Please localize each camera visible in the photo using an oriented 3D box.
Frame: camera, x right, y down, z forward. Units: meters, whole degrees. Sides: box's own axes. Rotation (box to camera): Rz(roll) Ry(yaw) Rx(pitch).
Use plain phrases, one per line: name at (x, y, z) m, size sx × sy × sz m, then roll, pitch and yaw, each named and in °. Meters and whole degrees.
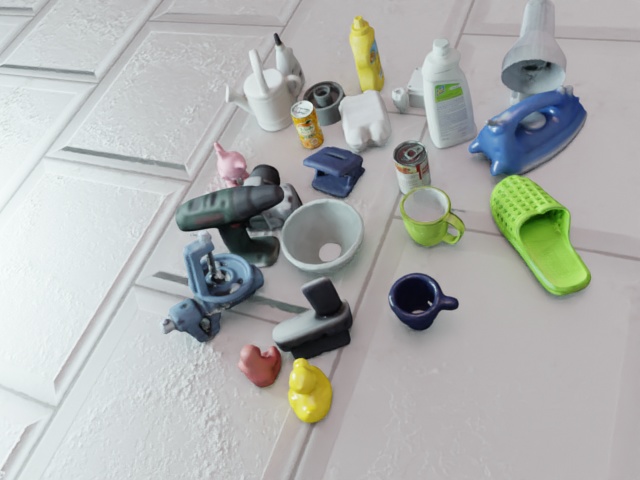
camera at (-0.111, -0.101, 1.224) m, size 0.143 × 0.101 × 0.137 m, roll -4°, pitch 56°, yaw 14°

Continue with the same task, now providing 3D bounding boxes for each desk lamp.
desk lamp at (0.438, -0.363, 1.170) m, size 0.117 × 0.214 × 0.203 m, roll 5°, pitch 59°, yaw 20°

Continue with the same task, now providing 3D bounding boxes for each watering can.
watering can at (-0.134, -0.354, 1.343) m, size 0.173 × 0.194 × 0.100 m, roll -34°, pitch 54°, yaw -7°

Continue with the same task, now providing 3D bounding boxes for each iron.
iron at (0.426, -0.238, 1.134) m, size 0.258 × 0.142 × 0.118 m, roll -29°, pitch 54°, yaw -4°

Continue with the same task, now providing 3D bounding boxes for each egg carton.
egg carton at (0.103, -0.272, 1.297) m, size 0.107 × 0.069 × 0.150 m, roll -15°, pitch 54°, yaw 6°

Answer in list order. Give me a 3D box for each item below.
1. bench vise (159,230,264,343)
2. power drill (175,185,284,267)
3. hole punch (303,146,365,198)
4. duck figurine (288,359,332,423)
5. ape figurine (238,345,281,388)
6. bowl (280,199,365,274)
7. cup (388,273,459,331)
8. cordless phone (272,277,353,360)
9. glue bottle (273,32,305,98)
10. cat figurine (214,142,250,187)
bench vise at (-0.208, 0.089, 1.049) m, size 0.121 × 0.220 × 0.208 m, roll 22°, pitch 65°, yaw 28°
power drill at (-0.153, -0.029, 1.120) m, size 0.229 × 0.209 × 0.075 m, roll -5°, pitch 56°, yaw 13°
hole punch at (0.030, -0.161, 1.229) m, size 0.108 × 0.091 × 0.101 m, roll 21°, pitch 65°, yaw 27°
duck figurine at (-0.024, 0.251, 0.969) m, size 0.077 × 0.086 × 0.104 m, roll -15°, pitch 54°, yaw 6°
ape figurine at (-0.112, 0.215, 1.015) m, size 0.077 × 0.092 × 0.076 m, roll -8°, pitch 55°, yaw 11°
bowl at (0.010, 0.004, 1.133) m, size 0.167 × 0.075 × 0.167 m, roll -8°, pitch 55°, yaw 11°
cup at (0.183, 0.118, 0.993) m, size 0.117 × 0.095 × 0.092 m, roll 5°, pitch 58°, yaw 19°
cordless phone at (-0.024, 0.125, 0.993) m, size 0.147 × 0.185 × 0.094 m, roll -25°, pitch 53°, yaw -1°
glue bottle at (-0.082, -0.431, 1.394) m, size 0.037 × 0.173 × 0.078 m, roll 10°, pitch 60°, yaw 22°
cat figurine at (-0.203, -0.173, 1.289) m, size 0.067 × 0.118 × 0.127 m, roll -33°, pitch 54°, yaw -7°
